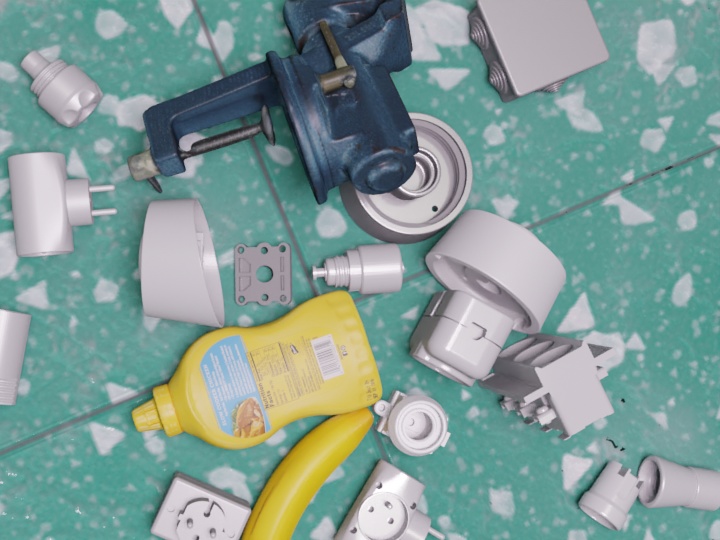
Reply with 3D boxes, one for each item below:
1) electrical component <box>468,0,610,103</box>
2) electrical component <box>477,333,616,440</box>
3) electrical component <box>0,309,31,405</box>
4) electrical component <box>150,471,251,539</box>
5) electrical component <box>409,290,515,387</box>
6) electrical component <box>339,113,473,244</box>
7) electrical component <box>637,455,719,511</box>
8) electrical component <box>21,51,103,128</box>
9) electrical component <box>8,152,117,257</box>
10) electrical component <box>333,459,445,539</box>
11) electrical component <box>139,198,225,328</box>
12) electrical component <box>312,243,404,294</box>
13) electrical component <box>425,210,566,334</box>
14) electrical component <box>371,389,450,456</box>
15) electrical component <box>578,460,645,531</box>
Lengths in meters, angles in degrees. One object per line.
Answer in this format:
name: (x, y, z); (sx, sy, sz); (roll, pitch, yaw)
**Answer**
electrical component: (0.148, -0.197, 0.904); (0.100, 0.048, 0.099); (-23, 91, -9)
electrical component: (0.151, 0.090, 0.856); (0.079, 0.121, 0.063); (-28, 95, -9)
electrical component: (-0.283, 0.071, 0.828); (0.043, 0.043, 0.081); (10, 86, -8)
electrical component: (-0.123, 0.194, 0.831); (0.066, 0.077, 0.047); (25, 84, -7)
electrical component: (0.078, 0.055, 0.859); (0.054, 0.095, 0.059); (30, 83, -7)
electrical component: (0.040, -0.076, 0.876); (0.108, 0.060, 0.108); (0, 88, -9)
electrical component: (0.274, 0.183, 0.912); (0.065, 0.044, 0.044); (10, 86, -13)
electrical component: (-0.237, -0.145, 0.845); (0.062, 0.043, 0.043); (42, 82, -4)
electrical component: (-0.231, -0.052, 0.842); (0.079, 0.043, 0.077); (-5, 89, -10)
electrical component: (0.031, 0.206, 0.871); (0.079, 0.044, 0.077); (32, 83, -6)
electrical component: (-0.136, -0.006, 0.829); (0.064, 0.099, 0.099); (3, 87, -3)
electrical component: (0.000, 0.000, 0.877); (0.078, 0.040, 0.040); (-4, 88, -9)
electrical component: (0.114, -0.004, 0.864); (0.108, 0.108, 0.060); (37, 77, -6)
electrical component: (0.044, 0.124, 0.871); (0.066, 0.055, 0.048); (27, 84, -7)
electrical component: (0.212, 0.189, 0.903); (0.040, 0.040, 0.046); (38, 77, -6)
